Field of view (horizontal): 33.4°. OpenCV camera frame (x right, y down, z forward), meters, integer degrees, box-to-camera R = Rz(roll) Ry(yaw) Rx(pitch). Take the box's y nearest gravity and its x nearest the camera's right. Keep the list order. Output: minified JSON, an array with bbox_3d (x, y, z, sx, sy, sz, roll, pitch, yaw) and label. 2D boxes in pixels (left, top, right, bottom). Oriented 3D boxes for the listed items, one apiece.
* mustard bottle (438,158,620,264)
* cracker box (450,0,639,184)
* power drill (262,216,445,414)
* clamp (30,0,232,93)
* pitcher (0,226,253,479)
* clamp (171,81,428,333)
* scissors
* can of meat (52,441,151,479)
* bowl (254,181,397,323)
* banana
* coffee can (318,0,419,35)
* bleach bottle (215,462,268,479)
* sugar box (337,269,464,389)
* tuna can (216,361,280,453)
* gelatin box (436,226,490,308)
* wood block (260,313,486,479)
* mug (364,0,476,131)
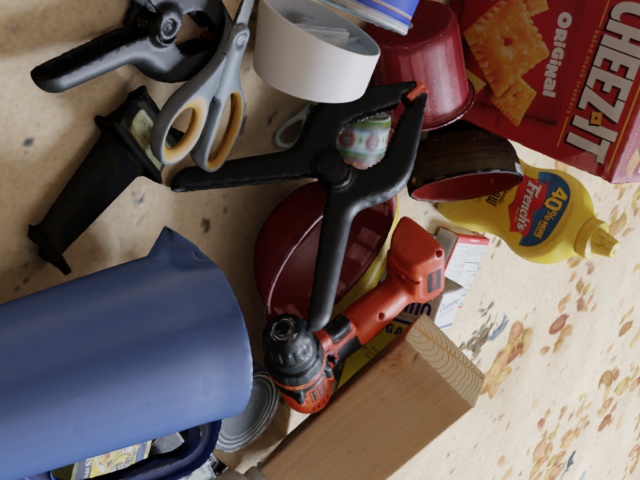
[{"bbox_3d":[0.217,-0.029,1.083,0.096,0.192,0.058,-59,145,0],"label":"mustard bottle"},{"bbox_3d":[0.210,-0.165,0.957,0.071,0.214,0.164,-9,122,-48],"label":"cracker box"},{"bbox_3d":[0.028,0.065,0.948,0.187,0.057,0.184,-40,159,-12],"label":"power drill"},{"bbox_3d":[-0.121,-0.141,0.726,0.171,0.039,0.120,18,104,-54],"label":"clamp"},{"bbox_3d":[-0.176,0.103,0.731,0.242,0.149,0.145,-17,157,-28],"label":"pitcher"},{"bbox_3d":[0.012,-0.042,0.840,0.210,0.164,0.036,-37,179,-8],"label":"clamp"},{"bbox_3d":[-0.074,-0.132,0.749,0.096,0.016,0.202,-28,141,-46],"label":"scissors"},{"bbox_3d":[-0.179,0.150,0.851,0.083,0.058,0.102,-7,120,-50],"label":"can of meat"},{"bbox_3d":[-0.006,0.001,0.936,0.162,0.055,0.162,-38,154,-23],"label":"bowl"},{"bbox_3d":[0.027,0.039,1.037,0.198,0.037,0.069,-55,146,-6],"label":"banana"},{"bbox_3d":[0.045,-0.239,0.801,0.102,0.103,0.140,10,107,-53],"label":"coffee can"},{"bbox_3d":[-0.136,0.310,1.015,0.250,0.068,0.102,-40,140,-28],"label":"bleach bottle"},{"bbox_3d":[0.079,0.109,1.102,0.048,0.093,0.176,-14,124,-47],"label":"sugar box"},{"bbox_3d":[-0.079,0.152,0.993,0.086,0.034,0.086,-30,135,-35],"label":"tuna can"},{"bbox_3d":[0.144,0.031,1.179,0.073,0.030,0.089,5,112,-53],"label":"gelatin box"},{"bbox_3d":[0.051,0.178,1.036,0.206,0.091,0.090,-45,177,21],"label":"wood block"},{"bbox_3d":[0.089,-0.161,0.930,0.117,0.093,0.081,-55,143,-36],"label":"mug"}]
